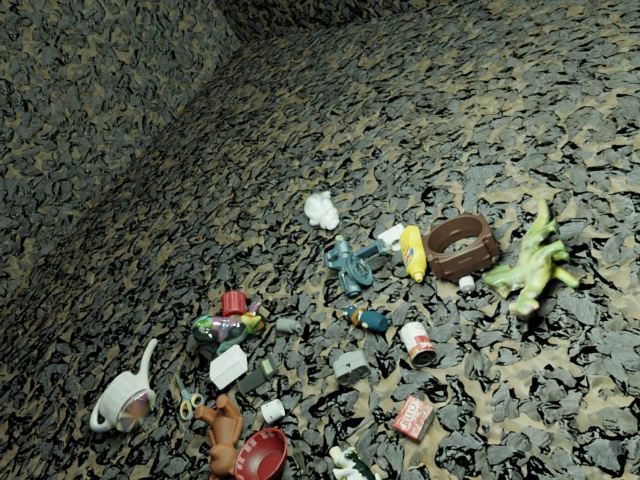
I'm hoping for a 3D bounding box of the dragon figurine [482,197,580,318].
[{"bbox_3d":[0.554,0.053,1.409,0.240,0.120,0.420,-25,30,24],"label":"dragon figurine"}]

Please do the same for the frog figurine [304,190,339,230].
[{"bbox_3d":[0.006,-0.097,1.931,0.135,0.122,0.163,-50,36,37],"label":"frog figurine"}]

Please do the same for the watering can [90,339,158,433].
[{"bbox_3d":[-0.638,0.507,1.757,0.225,0.102,0.353,14,58,42],"label":"watering can"}]
